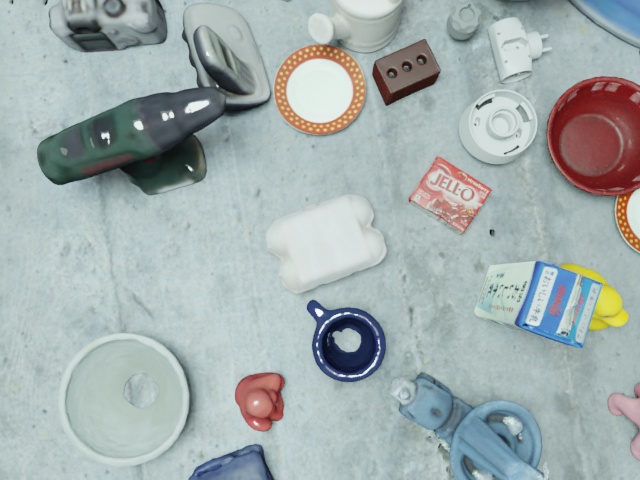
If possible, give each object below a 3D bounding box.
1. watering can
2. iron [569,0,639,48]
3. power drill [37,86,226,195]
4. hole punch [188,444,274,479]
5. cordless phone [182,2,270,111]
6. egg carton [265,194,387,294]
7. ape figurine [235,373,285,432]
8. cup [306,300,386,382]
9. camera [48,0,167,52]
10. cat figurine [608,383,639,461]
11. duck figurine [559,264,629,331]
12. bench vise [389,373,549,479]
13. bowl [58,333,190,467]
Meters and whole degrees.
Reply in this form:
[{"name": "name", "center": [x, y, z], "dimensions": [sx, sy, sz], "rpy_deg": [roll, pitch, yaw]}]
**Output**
[{"name": "watering can", "center": [0.058, -0.317, 0.727], "dimensions": [0.101, 0.194, 0.173], "rpy_deg": [22, 86, 3]}, {"name": "iron", "center": [0.449, -0.339, 0.749], "dimensions": [0.258, 0.141, 0.119], "rpy_deg": [21, 86, 2]}, {"name": "power drill", "center": [-0.210, -0.117, 0.708], "dimensions": [0.229, 0.208, 0.075], "rpy_deg": [-17, 85, 0]}, {"name": "hole punch", "center": [-0.113, 0.328, 0.732], "dimensions": [0.108, 0.091, 0.101], "rpy_deg": [-22, 85, -1]}, {"name": "cordless phone", "center": [-0.130, -0.251, 0.729], "dimensions": [0.094, 0.185, 0.147], "rpy_deg": [-22, 85, -1]}, {"name": "egg carton", "center": [0.007, 0.003, 0.766], "dimensions": [0.150, 0.069, 0.107], "rpy_deg": [-22, 86, -1]}, {"name": "ape figurine", "center": [-0.076, 0.208, 0.740], "dimensions": [0.076, 0.092, 0.078], "rpy_deg": [36, 87, 4]}, {"name": "cup", "center": [0.027, 0.123, 0.744], "dimensions": [0.092, 0.095, 0.118], "rpy_deg": [-45, 86, -2]}, {"name": "camera", "center": [-0.295, -0.342, 0.781], "dimensions": [0.143, 0.101, 0.137], "rpy_deg": [-5, 86, 1]}, {"name": "cat figurine", "center": [0.438, 0.251, 0.716], "dimensions": [0.067, 0.118, 0.128], "rpy_deg": [-28, 86, -1]}, {"name": "duck figurine", "center": [0.354, 0.075, 0.747], "dimensions": [0.104, 0.086, 0.077], "rpy_deg": [45, 88, 4]}, {"name": "bench vise", "center": [0.175, 0.241, 0.670], "dimensions": [0.207, 0.220, 0.121], "rpy_deg": [14, 86, 2]}, {"name": "bowl", "center": [-0.247, 0.203, 0.752], "dimensions": [0.167, 0.075, 0.167], "rpy_deg": [0, 86, 1]}]
